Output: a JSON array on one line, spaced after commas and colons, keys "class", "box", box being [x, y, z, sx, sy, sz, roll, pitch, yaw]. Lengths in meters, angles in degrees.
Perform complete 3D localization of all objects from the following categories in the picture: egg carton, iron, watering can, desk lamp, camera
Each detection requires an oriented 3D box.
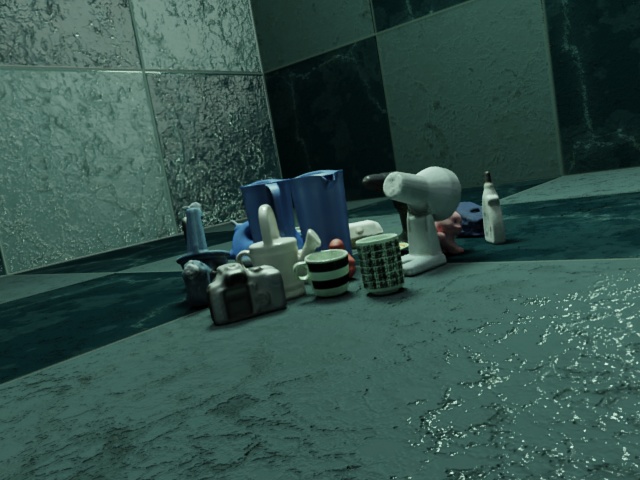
[{"class": "egg carton", "box": [0.112, -0.015, 1.717, 0.150, 0.069, 0.107, -11, 7, -6]}, {"class": "iron", "box": [-0.150, -0.005, 1.703, 0.257, 0.141, 0.119, -8, 7, 16]}, {"class": "watering can", "box": [-0.086, 0.021, 1.174, 0.173, 0.194, 0.100, -11, 7, -12]}, {"class": "desk lamp", "box": [0.214, -0.049, 1.240, 0.204, 0.213, 0.117, -16, 9, -42]}, {"class": "camera", "box": [-0.154, 0.090, 1.099, 0.143, 0.101, 0.136, -13, 7, -22]}]

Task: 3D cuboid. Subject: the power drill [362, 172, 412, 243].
[{"class": "power drill", "box": [0.225, -0.092, 1.603, 0.230, 0.208, 0.075, -15, 9, -35]}]

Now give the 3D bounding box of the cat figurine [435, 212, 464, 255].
[{"class": "cat figurine", "box": [0.283, -0.022, 1.328, 0.128, 0.118, 0.067, -14, 8, -28]}]

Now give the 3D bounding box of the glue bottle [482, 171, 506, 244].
[{"class": "glue bottle", "box": [0.413, -0.079, 1.376, 0.037, 0.173, 0.078, -10, 7, 1]}]

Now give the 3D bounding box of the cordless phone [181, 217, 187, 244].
[{"class": "cordless phone", "box": [-0.309, 0.024, 1.510, 0.094, 0.185, 0.148, -9, 7, 8]}]

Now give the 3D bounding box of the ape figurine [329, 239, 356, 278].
[{"class": "ape figurine", "box": [0.038, 0.044, 1.241, 0.077, 0.092, 0.076, -7, 8, 23]}]

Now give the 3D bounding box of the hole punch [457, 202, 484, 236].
[{"class": "hole punch", "box": [0.419, -0.059, 1.551, 0.109, 0.091, 0.100, -15, 9, -39]}]

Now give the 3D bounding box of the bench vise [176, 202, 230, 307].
[{"class": "bench vise", "box": [-0.257, 0.026, 1.268, 0.122, 0.220, 0.207, -12, 7, -16]}]

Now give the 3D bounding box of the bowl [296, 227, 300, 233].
[{"class": "bowl", "box": [-0.023, -0.008, 1.826, 0.167, 0.075, 0.167, -10, 7, 1]}]
